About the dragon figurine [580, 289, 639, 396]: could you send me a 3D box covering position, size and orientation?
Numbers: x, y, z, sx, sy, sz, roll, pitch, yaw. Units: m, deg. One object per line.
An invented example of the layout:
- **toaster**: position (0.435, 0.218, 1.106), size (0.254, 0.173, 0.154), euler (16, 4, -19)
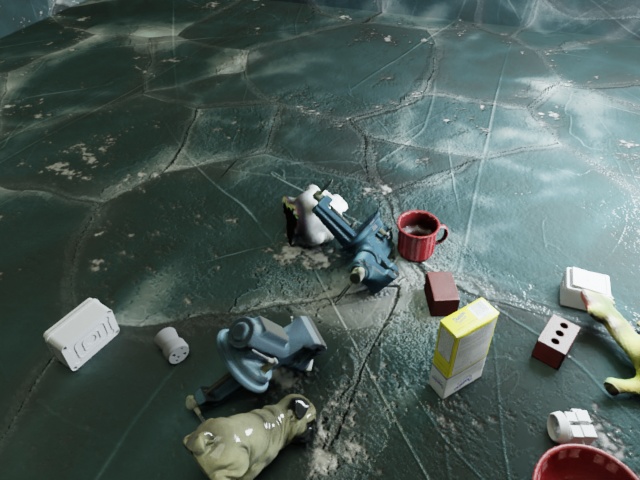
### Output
- **dragon figurine**: position (0.638, 0.213, 0.877), size (0.413, 0.119, 0.247), euler (30, 42, 19)

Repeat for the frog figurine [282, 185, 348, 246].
- **frog figurine**: position (0.004, -0.060, 1.190), size (0.160, 0.121, 0.139), euler (-12, 75, -24)
